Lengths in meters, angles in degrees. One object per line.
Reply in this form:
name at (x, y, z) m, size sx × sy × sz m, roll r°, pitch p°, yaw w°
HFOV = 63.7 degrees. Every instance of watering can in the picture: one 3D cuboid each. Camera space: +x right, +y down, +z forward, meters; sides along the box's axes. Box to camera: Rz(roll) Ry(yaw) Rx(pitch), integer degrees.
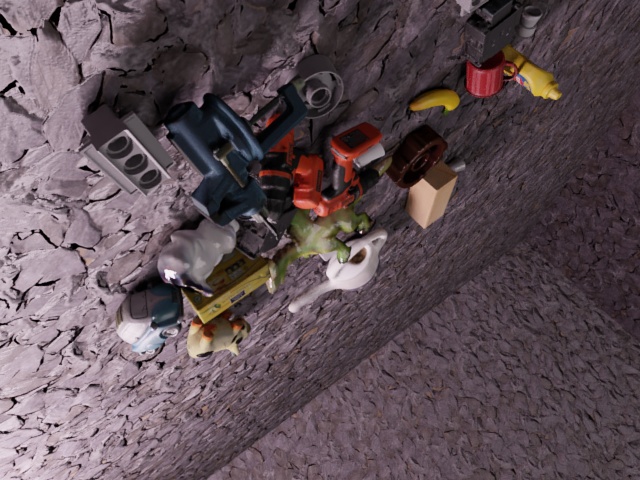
watering can at (0.064, 0.097, 1.493) m, size 0.348 × 0.221 × 0.105 m, roll -41°, pitch -112°, yaw -2°

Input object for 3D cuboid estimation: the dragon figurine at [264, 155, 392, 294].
dragon figurine at (0.004, -0.058, 1.154) m, size 0.123 × 0.410 × 0.240 m, roll 32°, pitch -178°, yaw 32°

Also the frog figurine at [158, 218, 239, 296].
frog figurine at (-0.221, 0.013, 0.943) m, size 0.123 × 0.135 × 0.161 m, roll 7°, pitch -107°, yaw 27°
